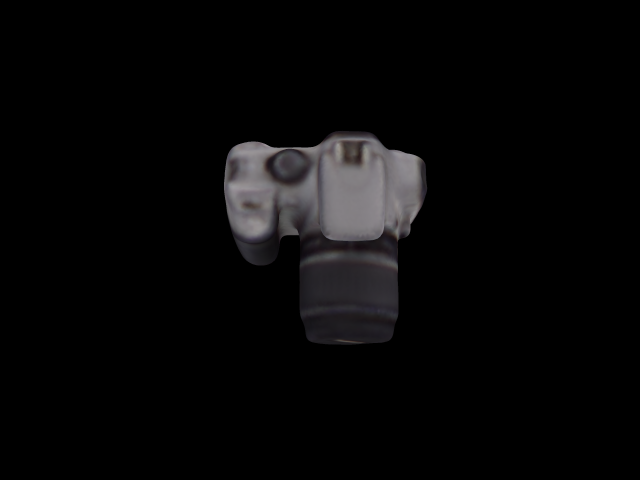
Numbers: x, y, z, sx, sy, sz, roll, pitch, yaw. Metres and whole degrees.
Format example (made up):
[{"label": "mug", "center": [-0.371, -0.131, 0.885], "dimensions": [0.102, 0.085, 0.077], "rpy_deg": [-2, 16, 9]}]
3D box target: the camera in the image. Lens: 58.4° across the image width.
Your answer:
[{"label": "camera", "center": [0.004, 0.001, 0.400], "dimensions": [0.143, 0.101, 0.137], "rpy_deg": [0, 74, 0]}]
